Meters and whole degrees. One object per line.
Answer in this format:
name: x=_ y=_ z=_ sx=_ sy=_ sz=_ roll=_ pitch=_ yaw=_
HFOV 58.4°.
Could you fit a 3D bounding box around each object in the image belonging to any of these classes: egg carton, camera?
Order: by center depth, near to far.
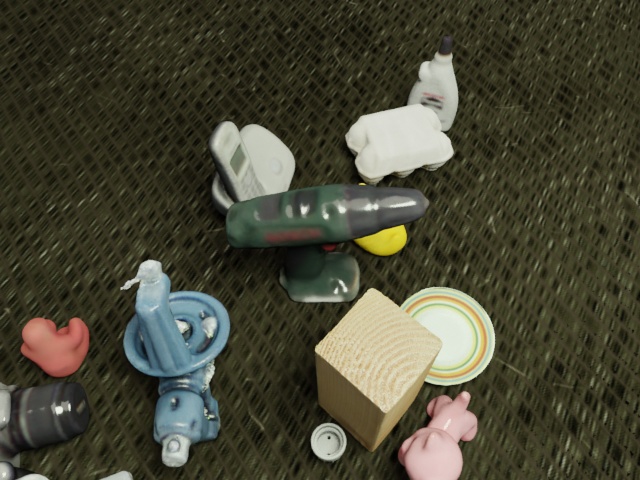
camera: x=-0.343 y=0.219 z=0.650 sx=0.137 sy=0.101 sz=0.143 roll=-12 pitch=61 yaw=-6
egg carton: x=0.118 y=-0.145 z=0.866 sx=0.150 sy=0.069 sz=0.107 roll=-15 pitch=61 yaw=-7

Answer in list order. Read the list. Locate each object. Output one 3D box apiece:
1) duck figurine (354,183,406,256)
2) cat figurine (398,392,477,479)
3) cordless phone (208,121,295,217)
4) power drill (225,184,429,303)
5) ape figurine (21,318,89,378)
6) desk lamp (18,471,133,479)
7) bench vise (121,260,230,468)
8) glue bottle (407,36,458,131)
duck figurine: x=0.079 y=-0.034 z=0.795 sx=0.077 sy=0.086 sz=0.104 roll=-32 pitch=65 yaw=-16
cat figurine: x=0.132 y=0.223 z=0.631 sx=0.067 sy=0.118 sz=0.128 roll=30 pitch=65 yaw=17
cordless phone: x=-0.097 y=-0.114 z=0.786 sx=0.094 sy=0.185 sz=0.147 roll=13 pitch=62 yaw=9
power drill: x=0.006 y=0.003 z=0.705 sx=0.229 sy=0.208 sz=0.075 roll=-1 pitch=60 yaw=0
ape figurine: x=-0.333 y=0.125 z=0.708 sx=0.078 sy=0.092 sz=0.076 roll=-9 pitch=61 yaw=-4
desk lamp: x=-0.300 y=0.289 z=0.545 sx=0.203 sy=0.214 sz=0.117 roll=-21 pitch=62 yaw=-11
bench vise: x=-0.151 y=0.127 z=0.631 sx=0.121 sy=0.220 sz=0.207 roll=-21 pitch=62 yaw=-10
glue bottle: x=0.175 y=-0.235 z=0.857 sx=0.078 sy=0.173 sz=0.037 roll=12 pitch=61 yaw=8
